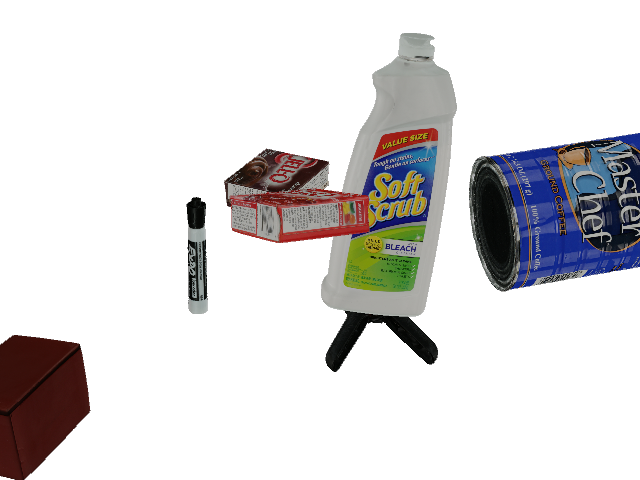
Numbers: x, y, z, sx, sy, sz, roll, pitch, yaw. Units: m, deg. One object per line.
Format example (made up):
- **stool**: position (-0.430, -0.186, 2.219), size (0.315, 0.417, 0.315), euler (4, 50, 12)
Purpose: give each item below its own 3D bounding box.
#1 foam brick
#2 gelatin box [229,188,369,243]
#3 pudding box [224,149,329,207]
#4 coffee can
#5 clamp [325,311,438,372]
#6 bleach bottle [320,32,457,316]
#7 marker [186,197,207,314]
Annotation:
- **foam brick**: position (-0.188, 0.102, 0.666), size (0.053, 0.051, 0.078), euler (7, 28, 21)
- **gelatin box**: position (-0.017, -0.020, 0.779), size (0.073, 0.030, 0.089), euler (-6, 9, -26)
- **pudding box**: position (-0.052, -0.070, 1.309), size (0.090, 0.039, 0.113), euler (12, 33, 23)
- **coffee can**: position (0.194, -0.023, 0.802), size (0.140, 0.103, 0.103), euler (-9, 1, -8)
- **clamp**: position (0.070, 0.079, 1.194), size (0.120, 0.171, 0.039), euler (6, -43, -1)
- **bleach bottle**: position (0.063, -0.059, 0.957), size (0.102, 0.251, 0.068), euler (6, 20, 1)
- **marker**: position (-0.121, 0.015, 1.043), size (0.020, 0.121, 0.020), euler (1, 25, -1)
